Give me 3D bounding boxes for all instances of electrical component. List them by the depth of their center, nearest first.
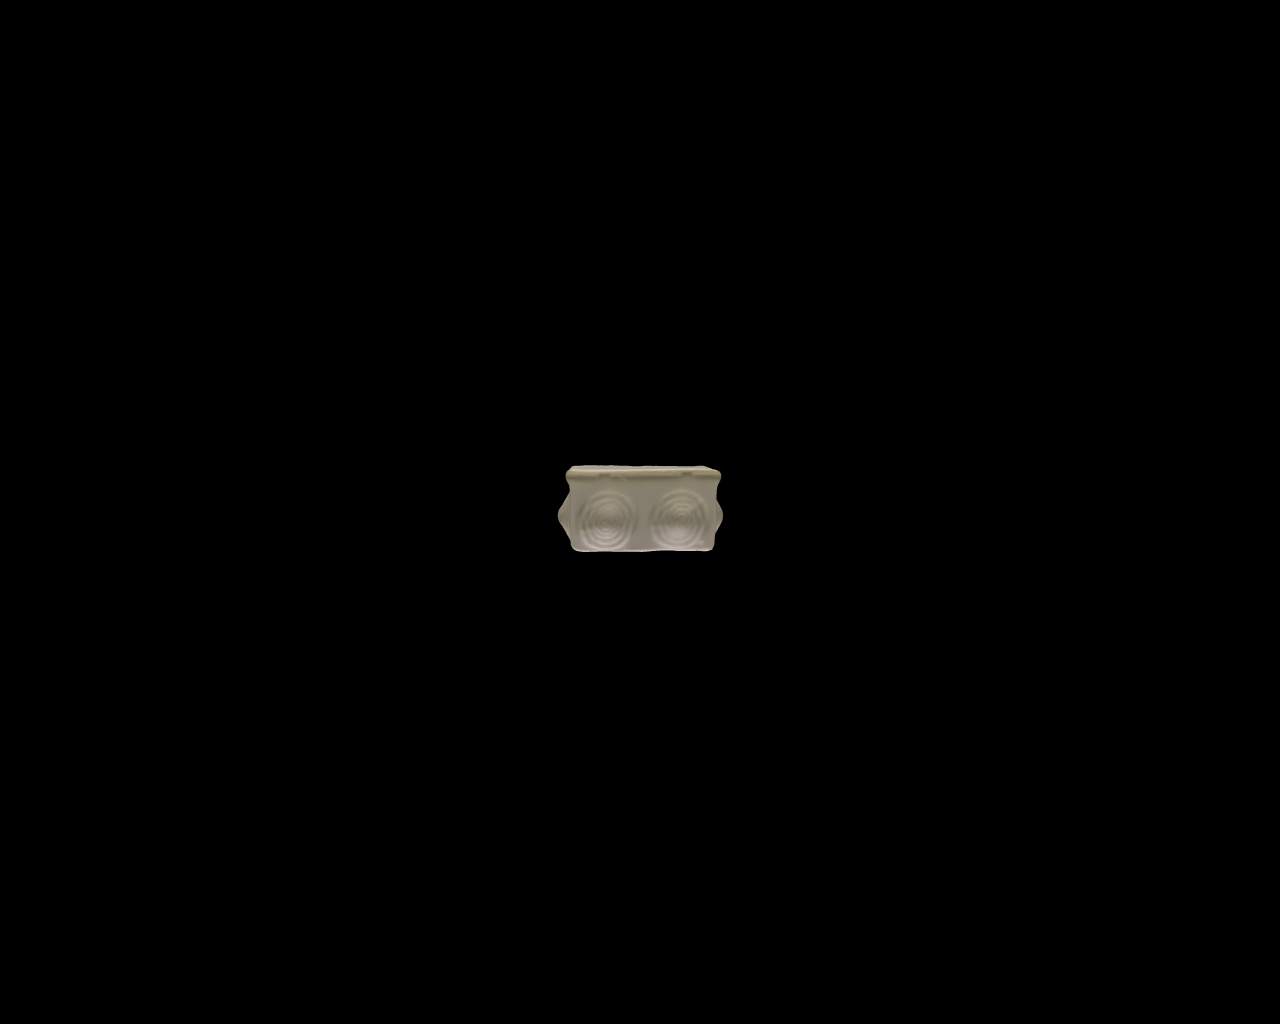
[{"bbox_3d":[0.001,-0.003,0.650,0.100,0.048,0.100,0,4,-2],"label":"electrical component"}]
